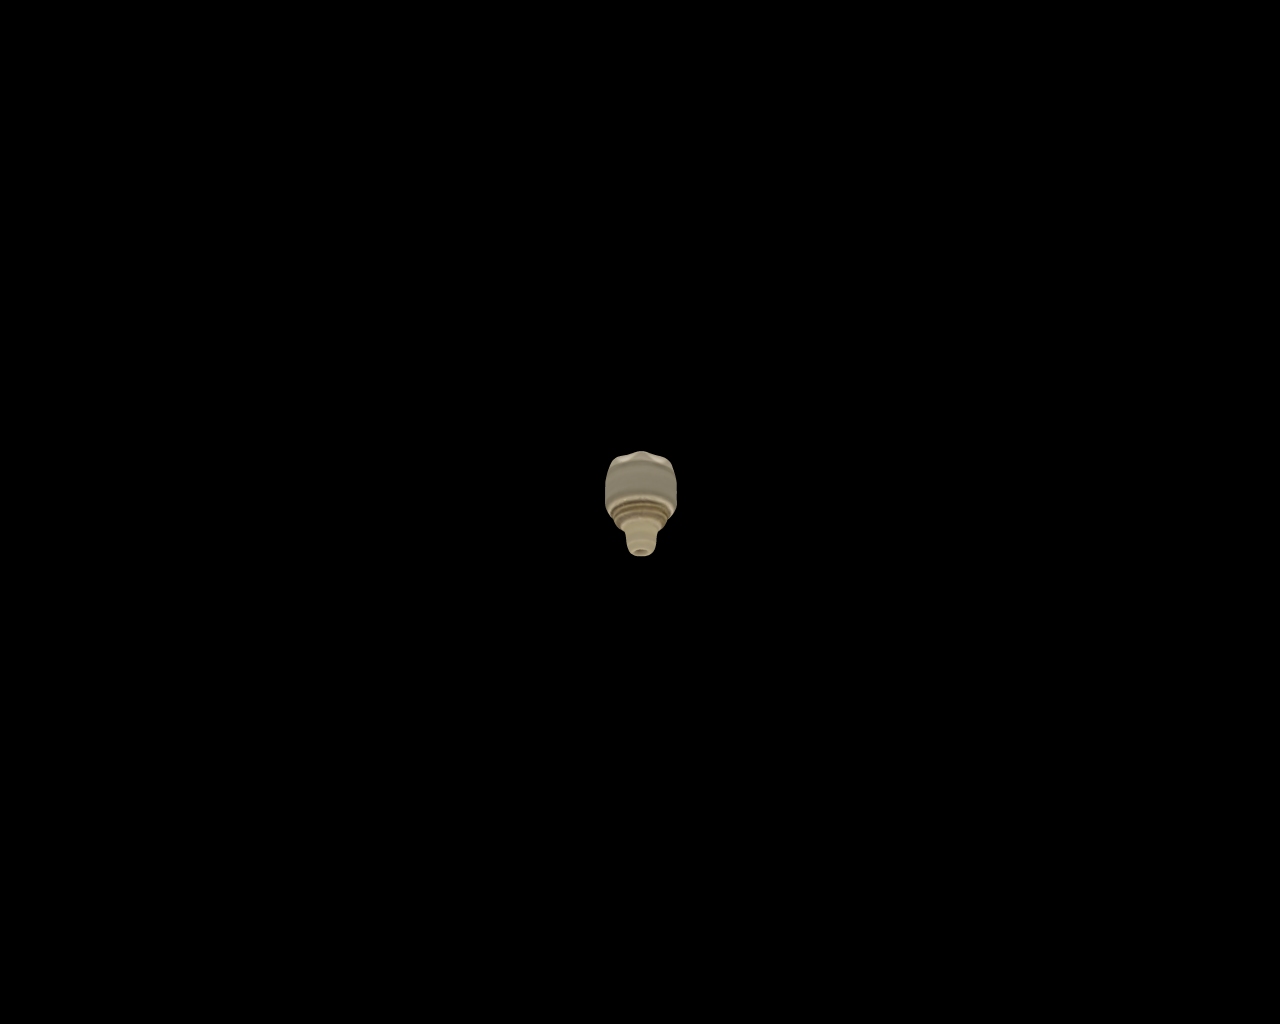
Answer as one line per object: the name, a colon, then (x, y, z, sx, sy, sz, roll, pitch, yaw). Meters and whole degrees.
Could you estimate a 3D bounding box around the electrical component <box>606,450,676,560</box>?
electrical component: (0.001, -0.003, 0.650, 0.043, 0.062, 0.043, 0, -26, 0)
